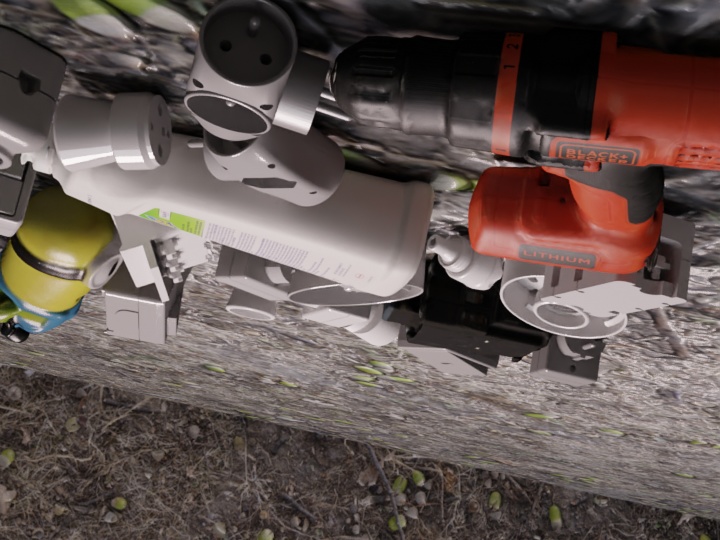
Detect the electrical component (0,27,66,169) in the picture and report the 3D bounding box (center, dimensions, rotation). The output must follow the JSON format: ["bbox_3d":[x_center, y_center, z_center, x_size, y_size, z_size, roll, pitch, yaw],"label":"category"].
[{"bbox_3d":[-0.215,-0.093,0.598,0.095,0.059,0.054,1,164,37],"label":"electrical component"}]

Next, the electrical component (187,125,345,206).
[{"bbox_3d":[-0.062,-0.069,0.610,0.079,0.043,0.077,2,164,33],"label":"electrical component"}]

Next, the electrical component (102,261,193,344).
[{"bbox_3d":[-0.181,0.008,0.938,0.061,0.096,0.061,11,138,-1],"label":"electrical component"}]

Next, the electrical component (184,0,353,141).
[{"bbox_3d":[-0.039,-0.087,0.508,0.079,0.044,0.077,18,166,-8],"label":"electrical component"}]

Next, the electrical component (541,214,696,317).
[{"bbox_3d":[0.157,-0.008,0.660,0.050,0.055,0.089,16,166,-19],"label":"electrical component"}]

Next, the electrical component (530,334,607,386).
[{"bbox_3d":[0.180,0.057,0.893,0.047,0.065,0.077,13,167,-9],"label":"electrical component"}]

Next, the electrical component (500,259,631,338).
[{"bbox_3d":[0.149,0.005,0.759,0.099,0.064,0.099,16,155,8],"label":"electrical component"}]

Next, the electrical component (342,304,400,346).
[{"bbox_3d":[0.005,0.042,1.020,0.043,0.043,0.081,5,165,25],"label":"electrical component"}]

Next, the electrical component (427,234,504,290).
[{"bbox_3d":[0.073,-0.010,0.770,0.061,0.035,0.035,24,162,-37],"label":"electrical component"}]

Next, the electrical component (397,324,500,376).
[{"bbox_3d":[0.080,0.058,0.989,0.062,0.061,0.096,-2,162,44],"label":"electrical component"}]

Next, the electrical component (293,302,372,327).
[{"bbox_3d":[-0.035,0.016,0.936,0.077,0.047,0.066,16,166,-21],"label":"electrical component"}]

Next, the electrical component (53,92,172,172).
[{"bbox_3d":[-0.141,-0.079,0.616,0.055,0.045,0.045,-1,165,9],"label":"electrical component"}]

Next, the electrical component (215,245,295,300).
[{"bbox_3d":[-0.065,-0.006,0.867,0.077,0.047,0.066,-1,162,42],"label":"electrical component"}]

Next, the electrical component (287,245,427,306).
[{"bbox_3d":[0.000,0.000,0.804,0.099,0.064,0.099,11,167,2],"label":"electrical component"}]

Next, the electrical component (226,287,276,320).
[{"bbox_3d":[-0.091,0.012,0.948,0.045,0.055,0.045,10,167,2],"label":"electrical component"}]

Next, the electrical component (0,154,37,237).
[{"bbox_3d":[-0.277,-0.068,0.748,0.096,0.061,0.061,16,166,-22],"label":"electrical component"}]

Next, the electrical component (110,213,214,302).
[{"bbox_3d":[-0.145,-0.029,0.785,0.063,0.078,0.121,-18,170,-10],"label":"electrical component"}]
